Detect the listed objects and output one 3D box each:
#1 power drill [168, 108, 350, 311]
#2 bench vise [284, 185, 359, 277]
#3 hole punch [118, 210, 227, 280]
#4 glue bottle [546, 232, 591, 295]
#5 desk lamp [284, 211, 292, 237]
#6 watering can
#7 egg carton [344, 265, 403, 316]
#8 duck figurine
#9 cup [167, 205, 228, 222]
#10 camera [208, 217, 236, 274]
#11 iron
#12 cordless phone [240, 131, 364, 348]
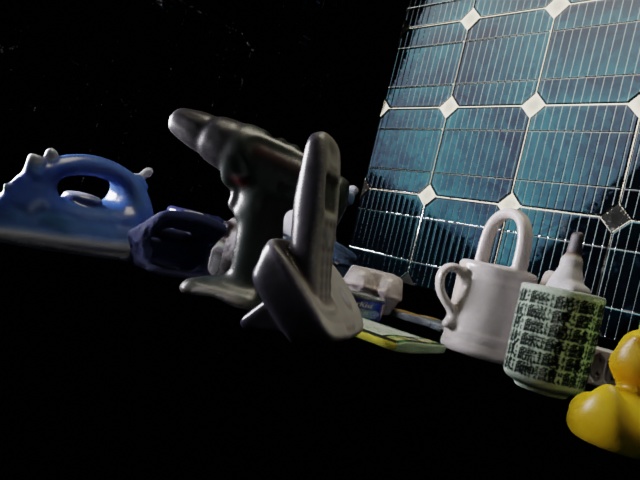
[{"bbox_3d":[-0.089,-0.032,0.662,0.229,0.208,0.076,14,0,7],"label":"power drill"},{"bbox_3d":[-0.002,-0.012,1.095,0.208,0.220,0.121,14,-1,-45],"label":"bench vise"},{"bbox_3d":[-0.193,0.004,0.756,0.109,0.091,0.100,14,-1,-44],"label":"hole punch"},{"bbox_3d":[0.271,0.075,0.642,0.037,0.173,0.078,14,-1,-15],"label":"glue bottle"},{"bbox_3d":[-0.091,-0.032,0.977,0.202,0.213,0.118,14,-1,19],"label":"desk lamp"},{"bbox_3d":[0.234,0.056,0.746,0.173,0.194,0.100,14,-1,-38],"label":"watering can"},{"bbox_3d":[0.091,0.088,1.012,0.107,0.069,0.150,14,-1,1],"label":"egg carton"},{"bbox_3d":[0.226,0.106,0.411,0.105,0.086,0.077,14,-1,-40],"label":"duck figurine"},{"bbox_3d":[-0.202,0.001,0.944,0.118,0.095,0.091,14,-1,-1],"label":"cup"},{"bbox_3d":[-0.082,0.027,0.852,0.137,0.101,0.142,14,-1,-29],"label":"camera"},{"bbox_3d":[-0.326,-0.055,0.771,0.118,0.141,0.259,14,-1,28],"label":"iron"},{"bbox_3d":[0.005,0.002,0.537,0.094,0.185,0.148,14,-1,16],"label":"cordless phone"}]
